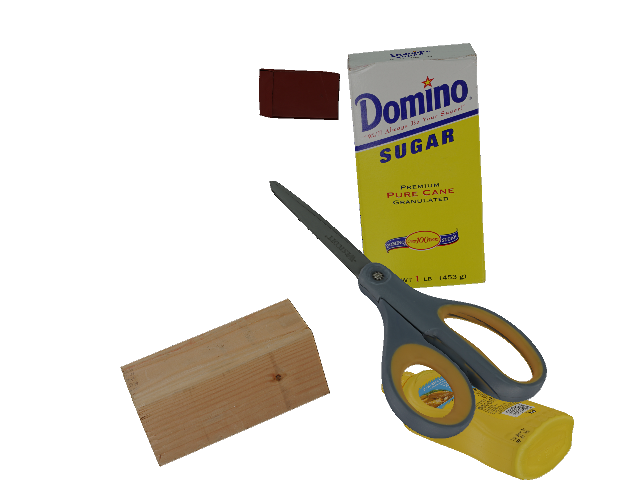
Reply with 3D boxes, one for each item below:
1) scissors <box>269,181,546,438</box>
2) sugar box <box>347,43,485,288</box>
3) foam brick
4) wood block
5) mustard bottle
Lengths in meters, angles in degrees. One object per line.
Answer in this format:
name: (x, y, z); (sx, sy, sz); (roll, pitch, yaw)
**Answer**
scissors: (0.027, 0.038, 0.589); (0.202, 0.016, 0.096); (30, 51, 19)
sugar box: (0.072, -0.052, 0.791); (0.093, 0.176, 0.048); (-5, 23, 3)
foam brick: (-0.023, -0.158, 1.157); (0.078, 0.051, 0.053); (0, 11, -18)
wood block: (-0.107, 0.158, 1.199); (0.206, 0.091, 0.090); (-21, 29, -11)
mustard bottle: (0.136, 0.166, 1.019); (0.192, 0.058, 0.096); (16, 22, 41)
